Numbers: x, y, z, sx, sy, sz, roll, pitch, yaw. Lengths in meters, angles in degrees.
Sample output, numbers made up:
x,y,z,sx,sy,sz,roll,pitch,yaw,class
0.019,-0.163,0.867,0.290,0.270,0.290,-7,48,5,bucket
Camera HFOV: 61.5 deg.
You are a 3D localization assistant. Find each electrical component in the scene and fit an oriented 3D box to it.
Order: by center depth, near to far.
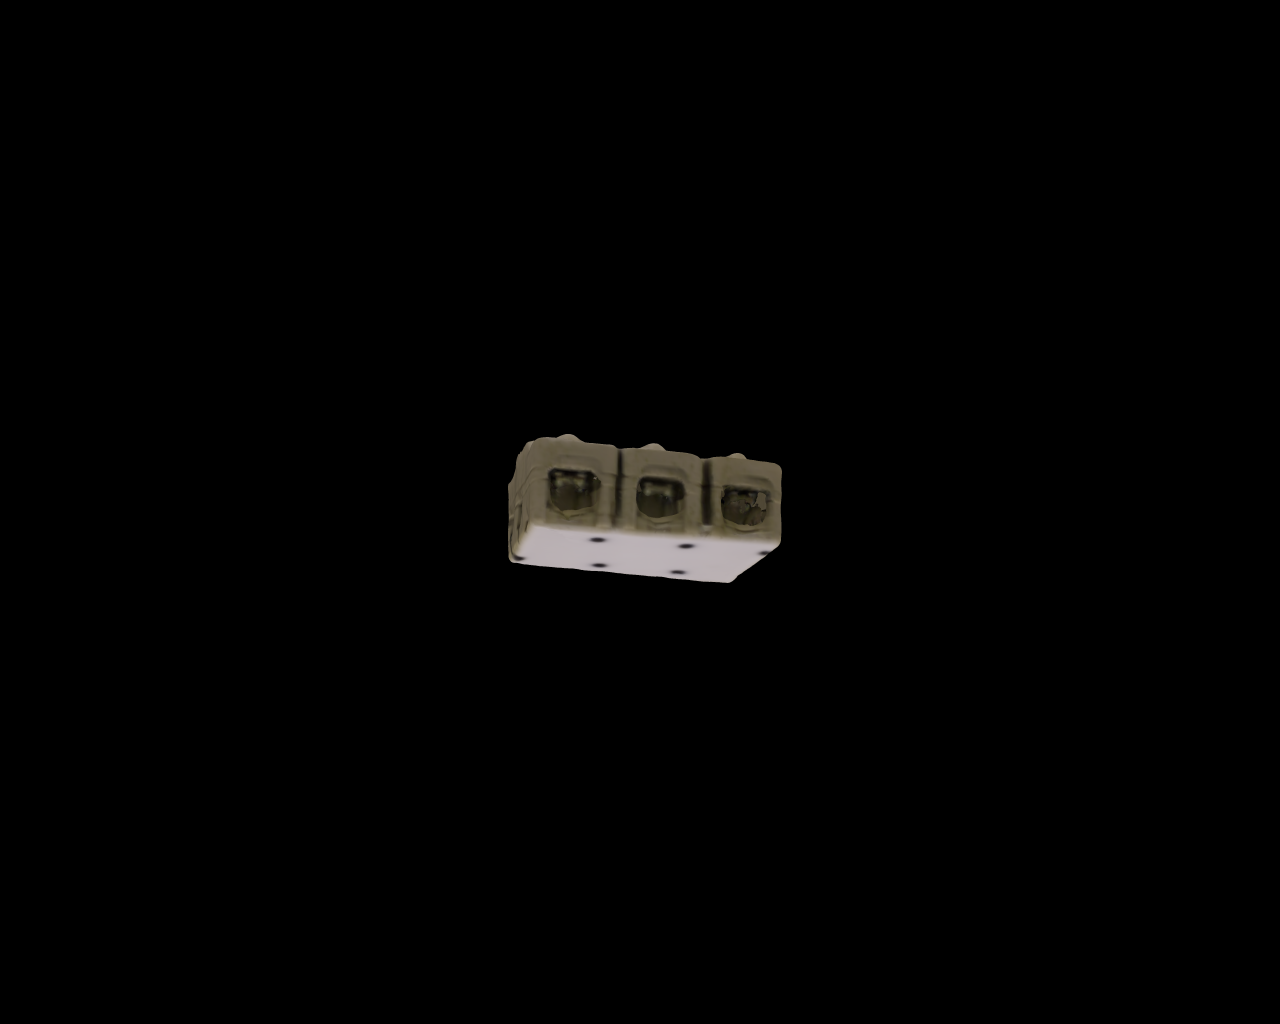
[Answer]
x,y,z,sx,sy,sz,roll,pitch,yaw,class
0.001,-0.003,0.650,0.150,0.062,0.089,6,-19,-16,electrical component
